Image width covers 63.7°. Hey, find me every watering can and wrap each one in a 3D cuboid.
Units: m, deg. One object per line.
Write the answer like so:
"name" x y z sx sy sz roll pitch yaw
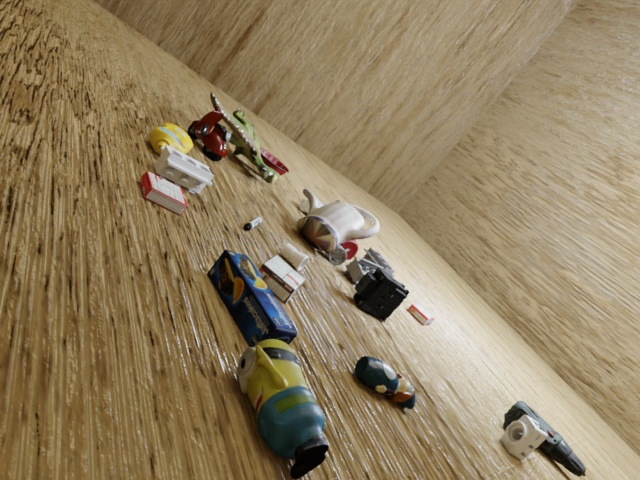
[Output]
"watering can" 0.016 -0.068 1.609 0.350 0.102 0.227 25 38 36

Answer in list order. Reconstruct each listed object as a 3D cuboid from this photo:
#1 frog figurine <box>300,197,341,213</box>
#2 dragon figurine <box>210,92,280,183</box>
"frog figurine" 0.006 -0.094 1.870 0.160 0.120 0.140 -3 37 -15
"dragon figurine" -0.239 -0.318 1.765 0.246 0.122 0.404 51 1 26
